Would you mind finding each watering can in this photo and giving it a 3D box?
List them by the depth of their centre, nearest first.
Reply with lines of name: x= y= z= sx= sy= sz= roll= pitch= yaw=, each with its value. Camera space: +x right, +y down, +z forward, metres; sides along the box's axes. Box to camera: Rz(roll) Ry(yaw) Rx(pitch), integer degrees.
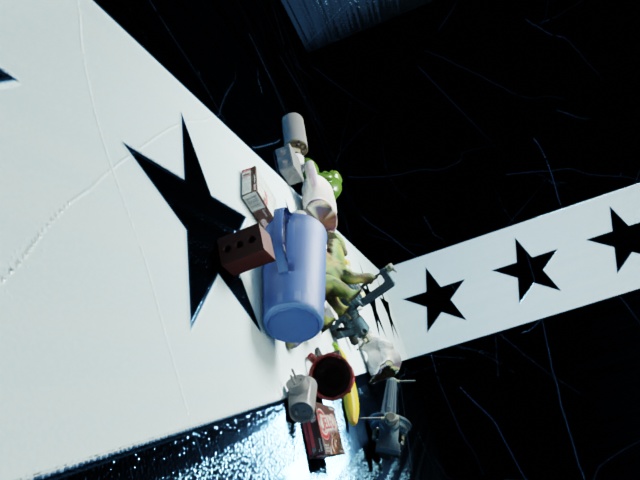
watering can: x=0.005 y=-0.082 z=1.622 sx=0.230 sy=0.104 sz=0.340 roll=-96 pitch=172 yaw=-50

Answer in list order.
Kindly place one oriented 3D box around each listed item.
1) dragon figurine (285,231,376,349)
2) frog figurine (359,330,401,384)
dragon figurine: x=-0.022 y=0.073 z=1.176 sx=0.244 sy=0.120 sz=0.414 roll=47 pitch=30 yaw=12
frog figurine: x=0.193 y=0.376 z=1.705 sx=0.163 sy=0.123 sz=0.134 roll=-112 pitch=-152 yaw=-45
